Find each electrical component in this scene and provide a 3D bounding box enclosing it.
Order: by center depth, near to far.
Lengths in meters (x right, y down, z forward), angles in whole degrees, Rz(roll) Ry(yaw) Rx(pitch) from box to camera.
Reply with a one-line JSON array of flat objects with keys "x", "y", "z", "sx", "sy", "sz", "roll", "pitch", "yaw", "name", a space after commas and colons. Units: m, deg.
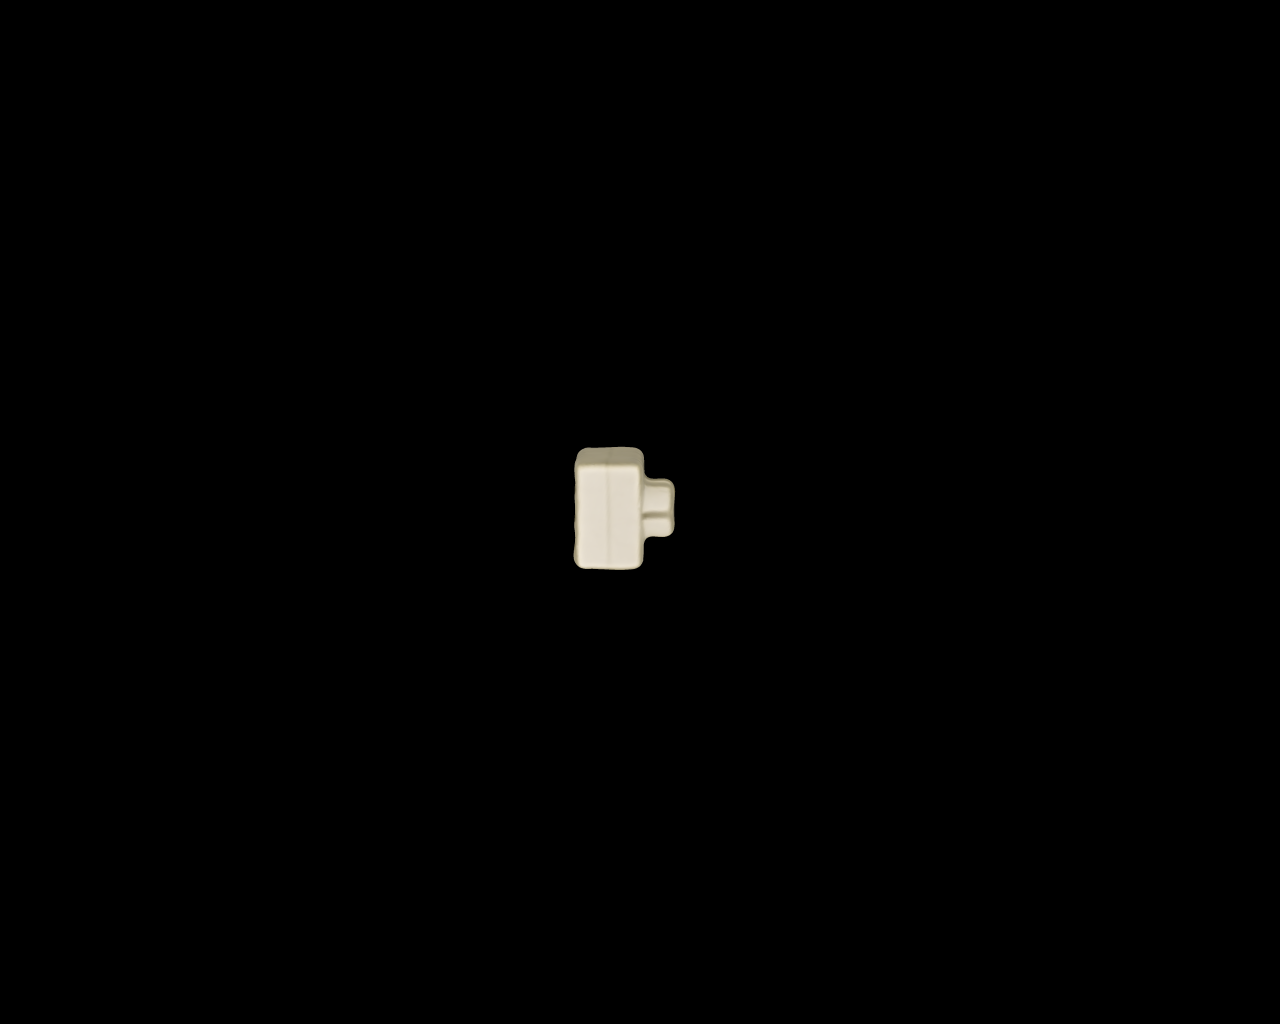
[{"x": 0.001, "y": -0.003, "z": 0.650, "sx": 0.077, "sy": 0.065, "sz": 0.047, "roll": 0, "pitch": 16, "yaw": 0, "name": "electrical component"}]
